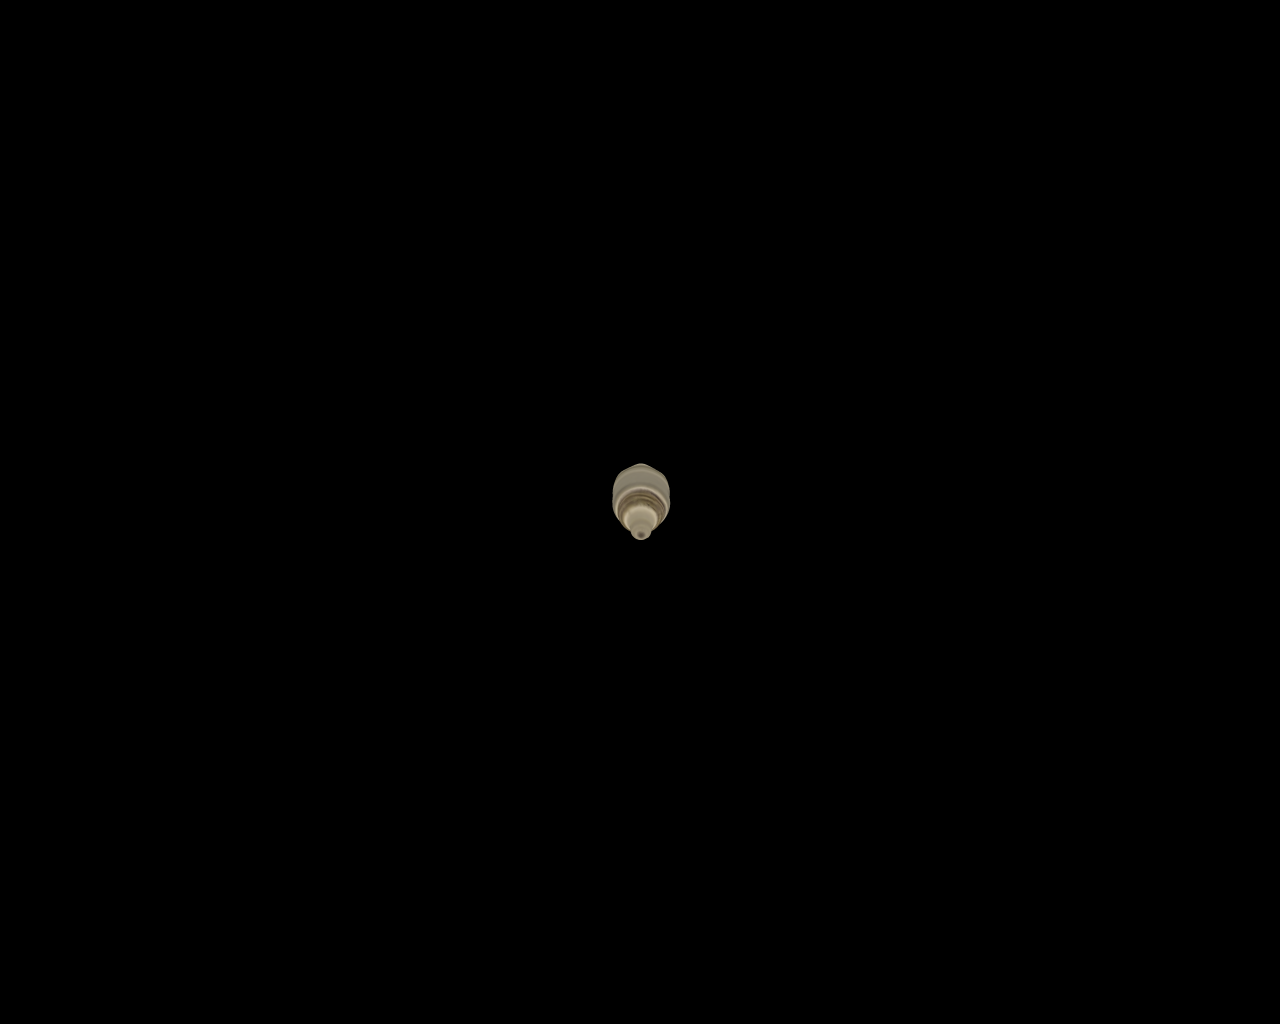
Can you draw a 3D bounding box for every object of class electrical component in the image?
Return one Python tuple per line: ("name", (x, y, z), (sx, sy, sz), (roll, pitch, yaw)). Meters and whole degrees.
("electrical component", (0.001, -0.003, 0.650), (0.035, 0.035, 0.061), (0, 32, 0))
